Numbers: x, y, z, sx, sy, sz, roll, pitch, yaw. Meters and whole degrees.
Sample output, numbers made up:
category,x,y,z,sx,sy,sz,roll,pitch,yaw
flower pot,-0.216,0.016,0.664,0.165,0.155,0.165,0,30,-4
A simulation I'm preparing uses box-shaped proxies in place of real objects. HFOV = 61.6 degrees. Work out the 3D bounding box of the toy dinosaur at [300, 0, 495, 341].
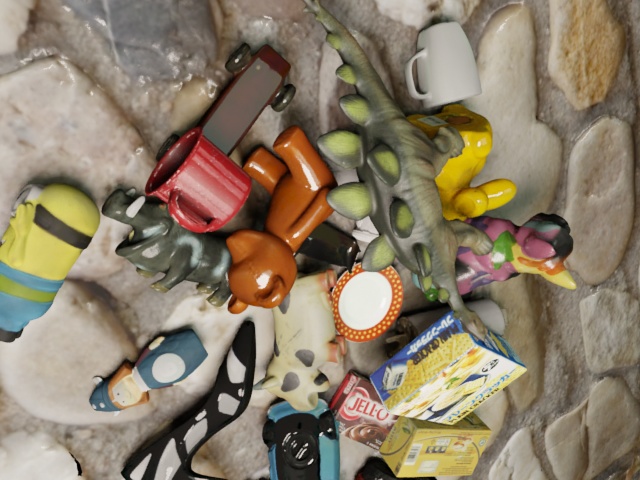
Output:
category,x,y,z,sx,sy,sz,roll,pitch,yaw
toy dinosaur,0.093,-0.085,0.647,0.198,0.105,0.471,-26,92,-50

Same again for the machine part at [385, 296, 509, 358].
category,x,y,z,sx,sy,sz,roll,pitch,yaw
machine part,0.211,0.145,0.871,0.243,0.079,0.079,-10,107,-23

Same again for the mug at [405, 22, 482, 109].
category,x,y,z,sx,sy,sz,roll,pitch,yaw
mug,0.165,-0.243,0.752,0.109,0.081,0.107,-14,97,-17

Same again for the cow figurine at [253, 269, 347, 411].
category,x,y,z,sx,sy,sz,roll,pitch,yaw
cow figurine,-0.030,0.140,0.738,0.127,0.085,0.194,-6,95,16

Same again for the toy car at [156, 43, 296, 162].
category,x,y,z,sx,sy,sz,roll,pitch,yaw
toy car,-0.112,-0.143,0.651,0.089,0.053,0.202,36,90,-22

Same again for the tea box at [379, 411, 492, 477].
category,x,y,z,sx,sy,sz,roll,pitch,yaw
tea box,0.196,0.341,0.914,0.169,0.068,0.098,14,105,-30

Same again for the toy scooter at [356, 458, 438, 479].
category,x,y,z,sx,sy,sz,roll,pitch,yaw
toy scooter,0.117,0.450,0.907,0.183,0.075,0.135,27,91,-34

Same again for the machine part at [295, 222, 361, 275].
category,x,y,z,sx,sy,sz,roll,pitch,yaw
machine part,-0.002,-0.002,0.751,0.139,0.039,0.084,28,84,-27

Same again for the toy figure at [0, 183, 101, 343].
category,x,y,z,sx,sy,sz,roll,pitch,yaw
toy figure,-0.309,0.022,0.584,0.089,0.082,0.180,23,88,-40

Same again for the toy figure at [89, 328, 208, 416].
category,x,y,z,sx,sy,sz,roll,pitch,yaw
toy figure,-0.219,0.169,0.679,0.154,0.057,0.064,-31,76,-14

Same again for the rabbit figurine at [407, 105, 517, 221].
category,x,y,z,sx,sy,sz,roll,pitch,yaw
rabbit figurine,0.200,-0.092,0.778,0.122,0.163,0.173,-22,130,-33

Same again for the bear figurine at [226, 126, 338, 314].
category,x,y,z,sx,sy,sz,roll,pitch,yaw
bear figurine,-0.062,-0.017,0.632,0.132,0.120,0.196,47,59,-18

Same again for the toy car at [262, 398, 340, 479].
category,x,y,z,sx,sy,sz,roll,pitch,yaw
toy car,-0.015,0.313,0.775,0.109,0.102,0.161,-14,67,12

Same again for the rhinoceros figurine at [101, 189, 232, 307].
category,x,y,z,sx,sy,sz,roll,pitch,yaw
rhinoceros figurine,-0.172,0.007,0.649,0.190,0.073,0.112,29,91,-29

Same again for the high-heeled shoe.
category,x,y,z,sx,sy,sz,roll,pitch,yaw
high-heeled shoe,-0.172,0.222,0.724,0.145,0.086,0.248,11,80,2

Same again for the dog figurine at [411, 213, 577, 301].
category,x,y,z,sx,sy,sz,roll,pitch,yaw
dog figurine,0.256,0.032,0.784,0.191,0.219,0.108,-44,114,-11
